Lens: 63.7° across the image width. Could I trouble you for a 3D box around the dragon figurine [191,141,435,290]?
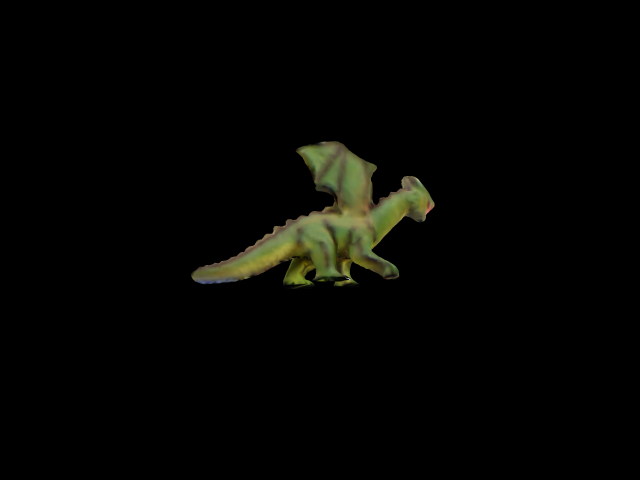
[{"bbox_3d":[0.003,-0.043,0.850,0.410,0.245,0.121,2,-11,-11],"label":"dragon figurine"}]
